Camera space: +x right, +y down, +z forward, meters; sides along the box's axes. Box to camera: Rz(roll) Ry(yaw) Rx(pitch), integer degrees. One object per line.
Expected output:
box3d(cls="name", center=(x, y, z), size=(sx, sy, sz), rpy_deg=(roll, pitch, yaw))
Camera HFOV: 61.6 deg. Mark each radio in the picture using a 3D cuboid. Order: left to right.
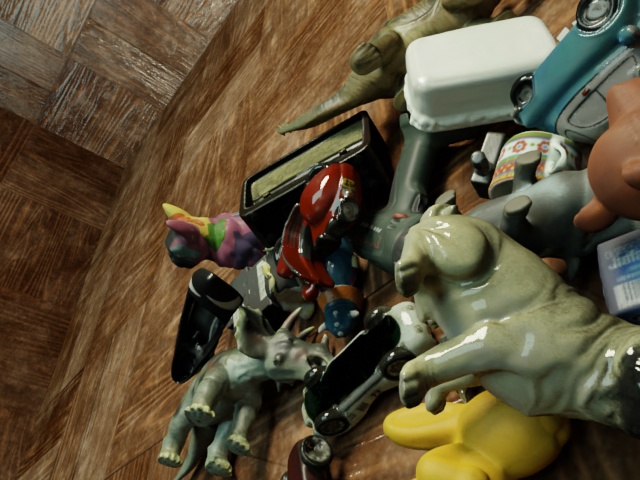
box3d(cls="radio", center=(-0.010, -0.088, 0.797), size=(0.230, 0.073, 0.131), rpy_deg=(-29, 29, 17))

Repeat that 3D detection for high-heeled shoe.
box3d(cls="high-heeled shoe", center=(-0.183, 0.132, 0.783), size=(0.145, 0.086, 0.248), rpy_deg=(-56, -8, -21))

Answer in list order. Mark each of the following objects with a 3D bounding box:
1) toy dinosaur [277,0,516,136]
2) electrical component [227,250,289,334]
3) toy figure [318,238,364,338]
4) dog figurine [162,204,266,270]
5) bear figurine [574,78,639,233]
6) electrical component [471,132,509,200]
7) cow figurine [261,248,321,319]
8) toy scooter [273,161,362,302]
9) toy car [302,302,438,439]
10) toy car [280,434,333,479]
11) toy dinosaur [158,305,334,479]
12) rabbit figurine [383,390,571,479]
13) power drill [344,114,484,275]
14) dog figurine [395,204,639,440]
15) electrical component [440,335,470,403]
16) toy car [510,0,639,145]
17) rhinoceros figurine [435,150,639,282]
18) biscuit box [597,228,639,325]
box3d(cls="toy dinosaur", center=(0.111, -0.253, 0.750), size=(0.472, 0.105, 0.199), rpy_deg=(-26, 21, 22))
box3d(cls="electrical component", center=(-0.101, 0.099, 0.878), size=(0.134, 0.058, 0.115), rpy_deg=(-42, 40, 33))
box3d(cls="toy figure", center=(0.027, 0.064, 0.712), size=(0.064, 0.058, 0.154), rpy_deg=(-47, 36, 38))
box3d(cls="dog figurine", center=(-0.156, -0.020, 0.920), size=(0.191, 0.219, 0.109), rpy_deg=(-56, 32, 15))
box3d(cls="bear figurine", center=(0.247, -0.092, 0.349), size=(0.196, 0.120, 0.132), rpy_deg=(-22, 71, -1))
box3d(cls="electrical component", center=(0.177, -0.077, 0.549), size=(0.021, 0.094, 0.063), rpy_deg=(14, 78, 35))
box3d(cls="cow figurine", center=(-0.049, 0.034, 0.820), size=(0.068, 0.098, 0.167), rpy_deg=(-53, 29, 29))
box3d(cls="toy scooter", center=(-0.001, -0.002, 0.668), size=(0.183, 0.075, 0.135), rpy_deg=(-58, 27, 27))
box3d(cls="toy car", center=(0.047, 0.149, 0.606), size=(0.201, 0.056, 0.074), rpy_deg=(-49, 38, 26))
box3d(cls="toy car", center=(-0.002, 0.302, 0.554), size=(0.202, 0.053, 0.089), rpy_deg=(-106, 35, -51))
box3d(cls="toy dinosaur", center=(-0.141, 0.229, 0.795), size=(0.404, 0.131, 0.192), rpy_deg=(-44, 16, 43))
box3d(cls="rabbit figurine", center=(0.123, 0.187, 0.417), size=(0.173, 0.122, 0.162), rpy_deg=(-53, 17, -11))
box3d(cls="power drill", center=(0.124, -0.053, 0.640), size=(0.232, 0.086, 0.207), rpy_deg=(4, 77, 63))
box3d(cls="dog figurine", center=(0.157, 0.045, 0.361), size=(0.191, 0.121, 0.172), rpy_deg=(-7, 79, 22))
box3d(cls="electrical component", center=(0.152, 0.101, 0.488), size=(0.102, 0.045, 0.078), rpy_deg=(-36, 9, 35))
box3d(cls="toy car", center=(0.253, -0.138, 0.467), size=(0.161, 0.109, 0.103), rpy_deg=(-50, 47, 39))
box3d(cls="rhinoceros figurine", center=(0.183, -0.009, 0.450), size=(0.190, 0.112, 0.073), rpy_deg=(-19, 32, 34))
box3d(cls="biscuit box", center=(0.284, 0.003, 0.330), size=(0.203, 0.062, 0.059), rpy_deg=(-33, 41, 44))
